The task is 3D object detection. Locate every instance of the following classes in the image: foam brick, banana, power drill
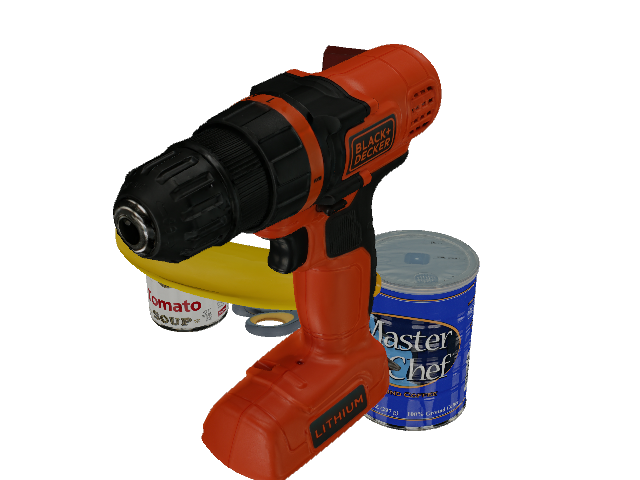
[{"bbox_3d":[0.040,-0.146,0.978,0.078,0.051,0.053,7,18,5],"label":"foam brick"},{"bbox_3d":[-0.061,0.011,0.673,0.198,0.037,0.069,16,35,27],"label":"banana"},{"bbox_3d":[-0.015,0.018,0.482,0.057,0.188,0.184,28,40,31],"label":"power drill"}]

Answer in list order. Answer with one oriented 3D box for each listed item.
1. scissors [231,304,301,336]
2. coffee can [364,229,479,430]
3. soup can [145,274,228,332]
[{"bbox_3d":[0.000,0.086,1.189,0.201,0.016,0.096,5,22,1],"label":"scissors"},{"bbox_3d":[0.079,0.075,0.912,0.103,0.140,0.103,1,27,0],"label":"coffee can"},{"bbox_3d":[-0.110,0.015,0.869,0.068,0.102,0.068,-1,29,0],"label":"soup can"}]
